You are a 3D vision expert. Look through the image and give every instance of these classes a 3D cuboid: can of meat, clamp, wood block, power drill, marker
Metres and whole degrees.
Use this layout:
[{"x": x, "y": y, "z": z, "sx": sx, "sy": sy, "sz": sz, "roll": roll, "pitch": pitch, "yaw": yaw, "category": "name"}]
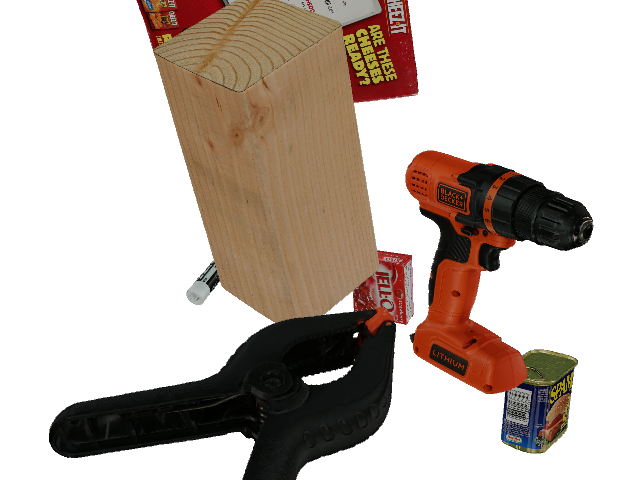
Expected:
[{"x": 0.237, "y": 0.174, "z": 1.161, "sx": 0.058, "sy": 0.084, "sz": 0.101, "roll": 12, "pitch": 16, "yaw": 31, "category": "can of meat"}, {"x": -0.019, "y": 0.083, "z": 0.475, "sx": 0.171, "sy": 0.039, "sz": 0.120, "roll": -24, "pitch": 49, "yaw": -30, "category": "clamp"}, {"x": -0.031, "y": -0.049, "z": 0.731, "sx": 0.090, "sy": 0.206, "sz": 0.090, "roll": -37, "pitch": 46, "yaw": -27, "category": "wood block"}, {"x": 0.142, "y": 0.029, "z": 0.892, "sx": 0.057, "sy": 0.188, "sz": 0.185, "roll": -13, "pitch": 26, "yaw": -35, "category": "power drill"}, {"x": -0.095, "y": 0.019, "z": 1.062, "sx": 0.020, "sy": 0.020, "sz": 0.121, "roll": 0, "pitch": 36, "yaw": 32, "category": "marker"}]

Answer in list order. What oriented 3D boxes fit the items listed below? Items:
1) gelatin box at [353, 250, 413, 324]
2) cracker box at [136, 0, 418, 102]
[{"x": 0.077, "y": 0.057, "z": 1.335, "sx": 0.073, "sy": 0.089, "sz": 0.030, "roll": 10, "pitch": 31, "yaw": 25, "category": "gelatin box"}, {"x": -0.034, "y": -0.190, "z": 0.885, "sx": 0.214, "sy": 0.164, "sz": 0.072, "roll": -7, "pitch": 44, "yaw": 7, "category": "cracker box"}]
